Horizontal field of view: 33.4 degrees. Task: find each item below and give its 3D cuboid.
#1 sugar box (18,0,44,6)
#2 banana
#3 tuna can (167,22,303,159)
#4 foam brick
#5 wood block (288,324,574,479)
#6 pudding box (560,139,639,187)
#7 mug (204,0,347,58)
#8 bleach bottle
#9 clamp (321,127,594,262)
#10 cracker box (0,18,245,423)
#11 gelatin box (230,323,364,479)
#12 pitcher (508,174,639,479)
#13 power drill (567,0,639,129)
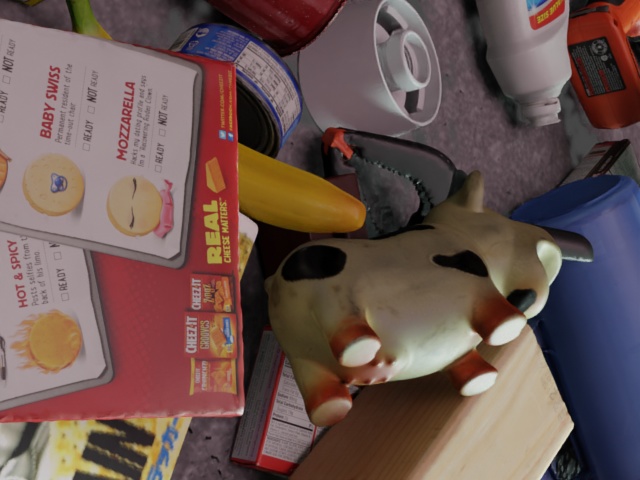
[{"bbox_3d":[-0.200,-0.190,0.511,0.175,0.048,0.093,17,74,-42],"label":"sugar box"},{"bbox_3d":[-0.067,-0.055,0.584,0.197,0.070,0.037,36,64,-7],"label":"banana"},{"bbox_3d":[-0.054,-0.081,0.609,0.086,0.086,0.033,50,53,-27],"label":"tuna can"},{"bbox_3d":[-0.004,0.001,0.669,0.052,0.051,0.078,-16,97,-43],"label":"foam brick"},{"bbox_3d":[0.057,0.145,0.642,0.205,0.091,0.090,-45,118,-36],"label":"wood block"},{"bbox_3d":[0.255,-0.018,0.926,0.089,0.039,0.113,-43,117,-40],"label":"pudding box"},{"bbox_3d":[-0.030,-0.180,0.638,0.081,0.093,0.117,28,77,-33],"label":"mug"},{"bbox_3d":[0.160,-0.216,0.844,0.102,0.068,0.251,-19,101,-44],"label":"bleach bottle"},{"bbox_3d":[0.083,-0.004,0.728,0.164,0.036,0.210,-39,109,-4],"label":"clamp"},{"bbox_3d":[-0.139,-0.006,0.442,0.213,0.072,0.164,5,78,-35],"label":"cracker box"},{"bbox_3d":[-0.011,0.104,0.665,0.073,0.030,0.089,25,71,-39],"label":"gelatin box"},{"bbox_3d":[0.224,0.082,0.835,0.149,0.145,0.243,-37,107,-53],"label":"pitcher"},{"bbox_3d":[0.277,-0.178,0.944,0.184,0.057,0.187,58,43,-22],"label":"power drill"}]
